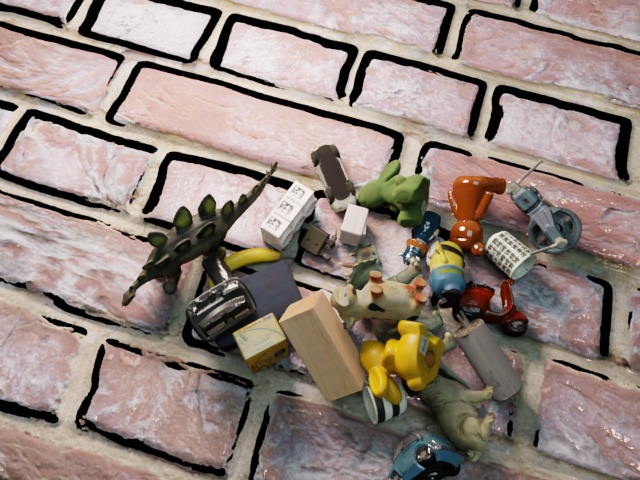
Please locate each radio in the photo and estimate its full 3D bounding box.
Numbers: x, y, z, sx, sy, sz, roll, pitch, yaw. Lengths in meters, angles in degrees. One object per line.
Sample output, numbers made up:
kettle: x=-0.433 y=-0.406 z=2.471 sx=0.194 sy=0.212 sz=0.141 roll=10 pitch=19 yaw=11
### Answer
radio: x=-0.155 y=0.155 z=1.247 sx=0.230 sy=0.073 sz=0.131 roll=-26 pitch=72 yaw=-10

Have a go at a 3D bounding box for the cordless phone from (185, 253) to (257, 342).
cordless phone: x=-0.240 y=0.118 z=1.190 sx=0.146 sy=0.088 sz=0.184 roll=-32 pitch=61 yaw=-11

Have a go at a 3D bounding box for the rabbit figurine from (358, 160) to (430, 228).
rabbit figurine: x=0.179 y=-0.125 z=1.342 sx=0.170 sy=0.121 sz=0.159 roll=4 pitch=53 yaw=28

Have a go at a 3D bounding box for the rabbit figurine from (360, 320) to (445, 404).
rabbit figurine: x=0.158 y=0.257 z=1.124 sx=0.173 sy=0.121 sz=0.162 roll=-4 pitch=64 yaw=40

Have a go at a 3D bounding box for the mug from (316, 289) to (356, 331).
mug: x=0.013 y=0.176 z=1.244 sx=0.109 sy=0.080 sz=0.107 roll=-36 pitch=63 yaw=-10

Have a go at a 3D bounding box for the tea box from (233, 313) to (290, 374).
tea box: x=-0.124 y=0.227 z=1.165 sx=0.098 sy=0.169 sz=0.068 roll=-27 pitch=69 yaw=-10

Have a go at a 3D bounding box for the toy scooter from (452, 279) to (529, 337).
toy scooter: x=0.402 y=0.143 z=1.264 sx=0.184 sy=0.075 sz=0.135 roll=15 pitch=66 yaw=3

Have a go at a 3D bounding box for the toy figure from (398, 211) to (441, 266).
toy figure: x=0.250 y=0.001 z=1.326 sx=0.057 sy=0.064 sz=0.154 roll=38 pitch=73 yaw=-28

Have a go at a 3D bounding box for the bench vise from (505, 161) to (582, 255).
bench vise: x=0.536 y=-0.047 z=1.275 sx=0.129 sy=0.241 sz=0.223 roll=-32 pitch=100 yaw=22

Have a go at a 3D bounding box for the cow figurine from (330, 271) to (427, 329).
cow figurine: x=0.118 y=0.133 z=1.138 sx=0.195 sy=0.127 sz=0.085 roll=8 pitch=37 yaw=-4

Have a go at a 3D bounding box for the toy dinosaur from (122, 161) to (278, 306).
toy dinosaur: x=-0.275 y=-0.013 z=1.245 sx=0.471 sy=0.198 sz=0.105 roll=-42 pitch=78 yaw=-14

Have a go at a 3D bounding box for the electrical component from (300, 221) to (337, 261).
electrical component: x=-0.004 y=-0.004 z=1.331 sx=0.102 sy=0.045 sz=0.078 roll=25 pitch=98 yaw=11

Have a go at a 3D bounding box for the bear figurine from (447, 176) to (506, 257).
bear figurine: x=0.383 y=-0.060 z=1.336 sx=0.132 sy=0.120 sz=0.195 roll=-4 pitch=94 yaw=-46

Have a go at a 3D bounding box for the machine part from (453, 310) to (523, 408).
machine part: x=0.371 y=0.264 z=1.188 sx=0.079 sy=0.079 sz=0.243 roll=-31 pitch=90 yaw=-13

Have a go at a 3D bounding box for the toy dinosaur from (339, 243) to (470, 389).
toy dinosaur: x=0.178 y=0.179 z=1.227 sx=0.192 sy=0.131 sz=0.405 roll=-24 pitch=78 yaw=8

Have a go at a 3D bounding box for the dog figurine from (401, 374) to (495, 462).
dog figurine: x=0.257 y=0.360 z=1.140 sx=0.191 sy=0.121 sz=0.172 roll=14 pitch=42 yaw=2

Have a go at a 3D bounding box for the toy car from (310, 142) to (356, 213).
toy car: x=0.034 y=-0.166 z=1.390 sx=0.073 sy=0.056 sz=0.202 roll=-20 pitch=69 yaw=-3

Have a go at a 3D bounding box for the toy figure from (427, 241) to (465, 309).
toy figure: x=0.298 y=0.079 z=1.253 sx=0.089 sy=0.082 sz=0.180 roll=19 pitch=38 yaw=-15

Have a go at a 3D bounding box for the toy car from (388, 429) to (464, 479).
toy car: x=0.210 y=0.452 z=1.117 sx=0.161 sy=0.109 sz=0.103 roll=-46 pitch=31 yaw=21
